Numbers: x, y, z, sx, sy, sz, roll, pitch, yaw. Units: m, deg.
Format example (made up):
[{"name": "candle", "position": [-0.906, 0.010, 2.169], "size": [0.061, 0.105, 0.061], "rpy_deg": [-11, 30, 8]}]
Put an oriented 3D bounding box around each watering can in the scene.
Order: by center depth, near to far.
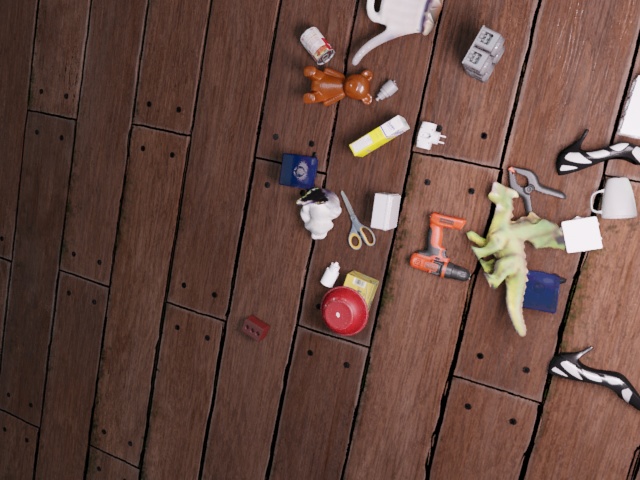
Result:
[{"name": "watering can", "position": [0.236, -0.664, 1.527], "size": [0.225, 0.104, 0.345], "rpy_deg": [23, 101, 17]}]

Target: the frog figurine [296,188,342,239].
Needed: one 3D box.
[{"name": "frog figurine", "position": [0.005, -0.084, 1.673], "size": [0.137, 0.126, 0.156], "rpy_deg": [-11, 127, 12]}]

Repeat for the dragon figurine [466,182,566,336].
[{"name": "dragon figurine", "position": [0.559, 0.032, 1.428], "size": [0.241, 0.122, 0.414], "rpy_deg": [-28, 79, 12]}]
